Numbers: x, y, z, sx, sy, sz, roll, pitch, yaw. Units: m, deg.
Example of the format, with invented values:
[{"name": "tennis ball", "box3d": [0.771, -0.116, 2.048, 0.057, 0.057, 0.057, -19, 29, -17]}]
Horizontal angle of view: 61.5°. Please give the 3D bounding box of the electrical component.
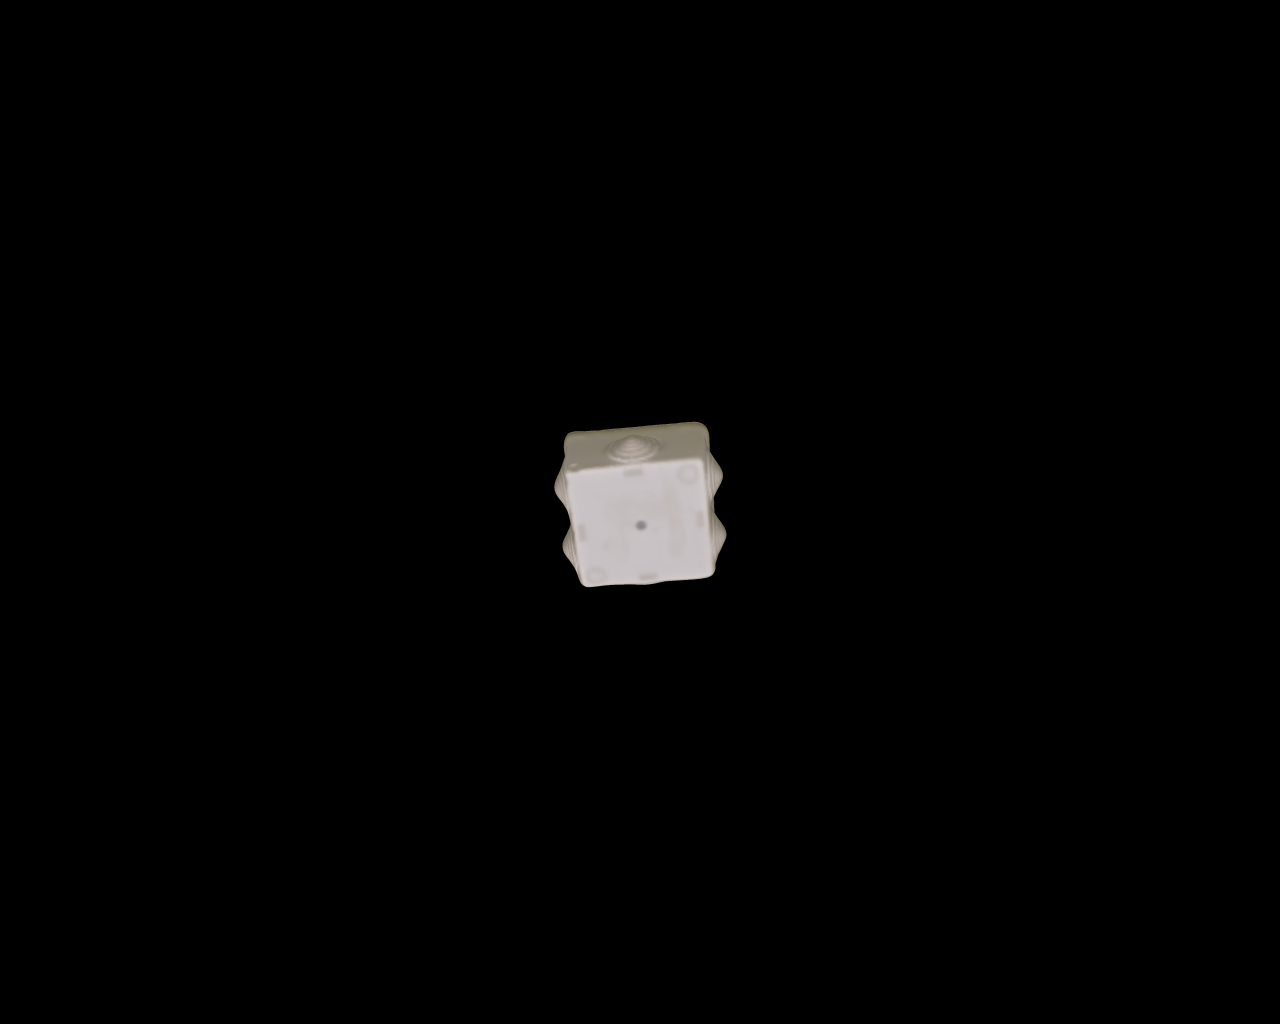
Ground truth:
[{"name": "electrical component", "box3d": [0.001, -0.003, 0.650, 0.100, 0.099, 0.048, -4, 28, 2]}]
